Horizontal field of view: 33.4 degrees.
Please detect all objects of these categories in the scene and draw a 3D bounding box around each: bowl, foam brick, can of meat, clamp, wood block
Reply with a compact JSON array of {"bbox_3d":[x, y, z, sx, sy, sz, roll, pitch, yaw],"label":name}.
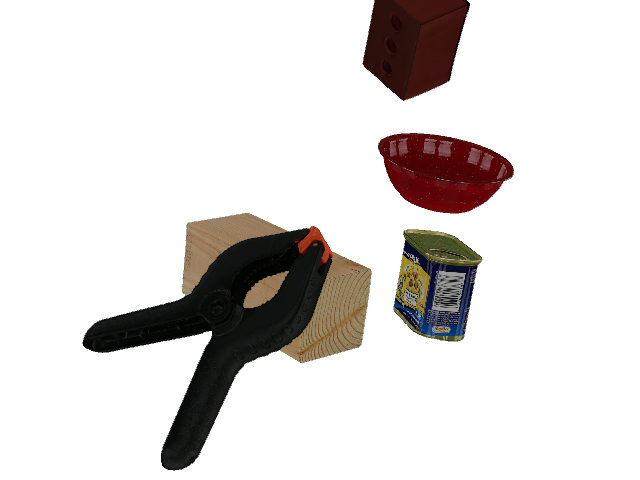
[{"bbox_3d":[0.143,-0.075,1.259,0.162,0.055,0.162,8,24,-4],"label":"bowl"},{"bbox_3d":[0.072,-0.157,0.816,0.051,0.078,0.053,-29,59,-28],"label":"foam brick"},{"bbox_3d":[0.113,0.043,1.052,0.057,0.084,0.102,5,15,-16],"label":"can of meat"},{"bbox_3d":[-0.059,0.061,0.671,0.171,0.120,0.039,-33,-27,2],"label":"clamp"},{"bbox_3d":[-0.052,0.046,1.153,0.090,0.090,0.206,-10,25,-41],"label":"wood block"}]
